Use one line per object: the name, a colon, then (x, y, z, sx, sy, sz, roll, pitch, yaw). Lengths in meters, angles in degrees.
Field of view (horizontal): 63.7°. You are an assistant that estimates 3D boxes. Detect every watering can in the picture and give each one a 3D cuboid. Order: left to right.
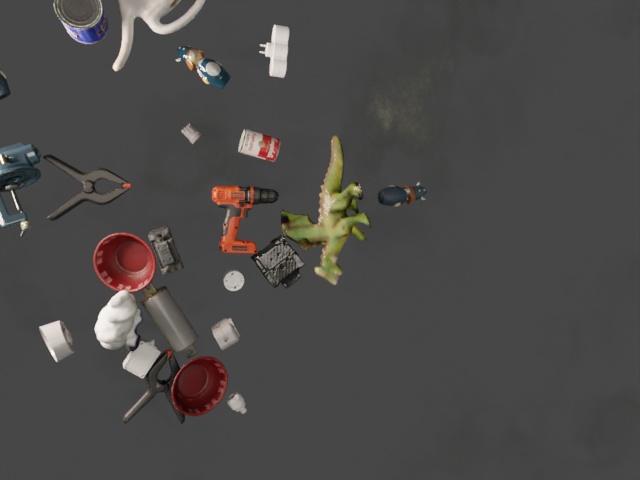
watering can: (-0.445, -0.605, 1.289, 0.350, 0.104, 0.222, -45, 104, -10)

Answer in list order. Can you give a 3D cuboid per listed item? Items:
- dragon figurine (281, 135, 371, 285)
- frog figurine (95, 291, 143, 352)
dragon figurine: (0.005, -0.075, 1.481, 0.243, 0.122, 0.410, -18, 91, -7)
frog figurine: (-0.515, 0.196, 1.297, 0.123, 0.156, 0.140, 11, 56, 11)
